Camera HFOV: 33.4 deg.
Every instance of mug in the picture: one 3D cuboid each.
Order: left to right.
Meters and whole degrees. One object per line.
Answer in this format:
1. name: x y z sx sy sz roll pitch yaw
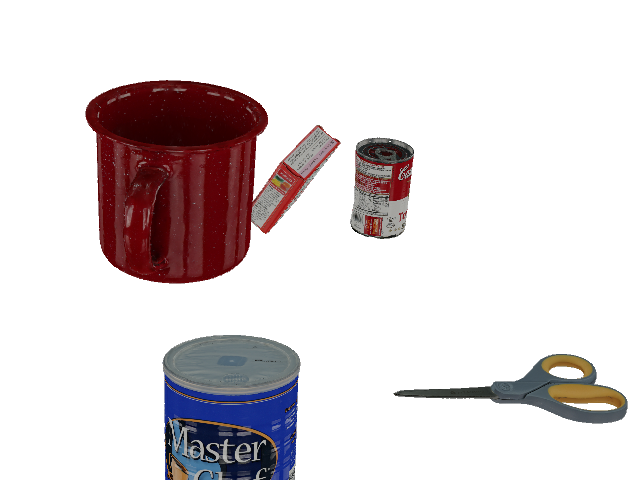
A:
1. mug: -0.078 -0.025 0.554 0.093 0.081 0.117 7 29 4

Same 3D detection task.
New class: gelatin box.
1. gelatin box: -0.026 -0.057 0.962 0.030 0.073 0.089 38 37 -1

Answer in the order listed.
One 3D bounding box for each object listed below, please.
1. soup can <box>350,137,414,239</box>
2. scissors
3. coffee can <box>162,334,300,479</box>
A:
1. soup can: 0.071 -0.061 1.258 0.068 0.102 0.068 3 27 -2
2. scissors: 0.164 0.122 0.930 0.202 0.016 0.096 8 27 1
3. coffee can: -0.068 0.155 0.815 0.103 0.140 0.103 2 16 -1
